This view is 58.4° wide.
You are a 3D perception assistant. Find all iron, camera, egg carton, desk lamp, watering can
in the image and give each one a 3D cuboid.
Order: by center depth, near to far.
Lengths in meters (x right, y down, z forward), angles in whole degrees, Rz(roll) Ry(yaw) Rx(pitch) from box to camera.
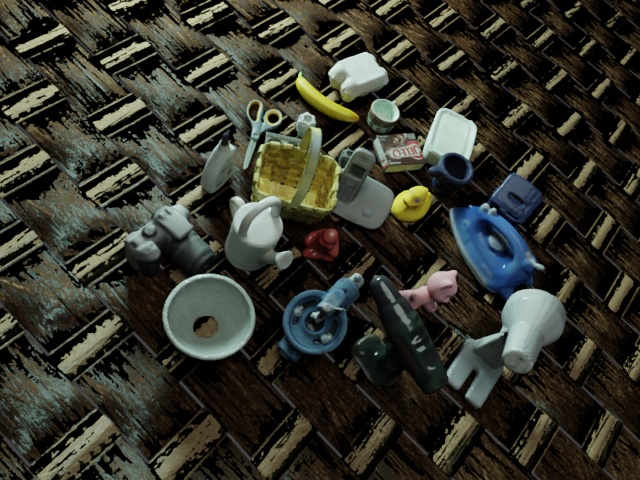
[{"bbox_3d":[-0.280,0.013,1.103,0.137,0.100,0.143,42,59,6],"label":"camera"},{"bbox_3d":[-0.117,-0.018,1.120,0.173,0.194,0.101,33,58,1],"label":"watering can"},{"bbox_3d":[0.380,0.218,1.154,0.118,0.213,0.203,40,58,5],"label":"desk lamp"},{"bbox_3d":[0.404,0.001,1.318,0.119,0.141,0.258,-25,74,-28],"label":"iron"},{"bbox_3d":[0.099,-0.421,1.478,0.151,0.069,0.107,-30,76,-29],"label":"egg carton"}]

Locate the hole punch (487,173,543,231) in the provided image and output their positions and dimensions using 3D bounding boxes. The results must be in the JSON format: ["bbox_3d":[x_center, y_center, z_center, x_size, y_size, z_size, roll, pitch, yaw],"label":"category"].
[{"bbox_3d":[0.481,-0.094,1.423,0.108,0.091,0.101,39,58,4],"label":"hole punch"}]

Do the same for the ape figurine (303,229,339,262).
[{"bbox_3d":[0.011,0.004,1.212,0.076,0.092,0.078,-38,80,-30],"label":"ape figurine"}]

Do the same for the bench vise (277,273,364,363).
[{"bbox_3d":[0.010,0.118,1.076,0.121,0.219,0.207,28,58,-2],"label":"bench vise"}]

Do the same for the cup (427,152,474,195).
[{"bbox_3d":[0.301,-0.151,1.390,0.118,0.095,0.091,-6,66,-21],"label":"cup"}]

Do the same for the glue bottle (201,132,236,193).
[{"bbox_3d":[-0.204,-0.167,1.181,0.037,0.173,0.078,39,58,4],"label":"glue bottle"}]

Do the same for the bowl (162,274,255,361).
[{"bbox_3d":[-0.208,0.152,1.070,0.168,0.074,0.167,8,61,-15],"label":"bowl"}]

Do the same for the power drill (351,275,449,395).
[{"bbox_3d":[0.137,0.196,1.086,0.076,0.208,0.229,-30,76,-29],"label":"power drill"}]

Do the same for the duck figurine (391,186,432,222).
[{"bbox_3d":[0.225,-0.095,1.340,0.105,0.086,0.077,-22,72,-27],"label":"duck figurine"}]

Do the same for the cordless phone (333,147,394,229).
[{"bbox_3d":[0.102,-0.115,1.250,0.147,0.185,0.094,23,58,-6],"label":"cordless phone"}]

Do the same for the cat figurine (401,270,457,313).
[{"bbox_3d":[0.236,0.109,1.218,0.128,0.117,0.067,-12,68,-24],"label":"cat figurine"}]
